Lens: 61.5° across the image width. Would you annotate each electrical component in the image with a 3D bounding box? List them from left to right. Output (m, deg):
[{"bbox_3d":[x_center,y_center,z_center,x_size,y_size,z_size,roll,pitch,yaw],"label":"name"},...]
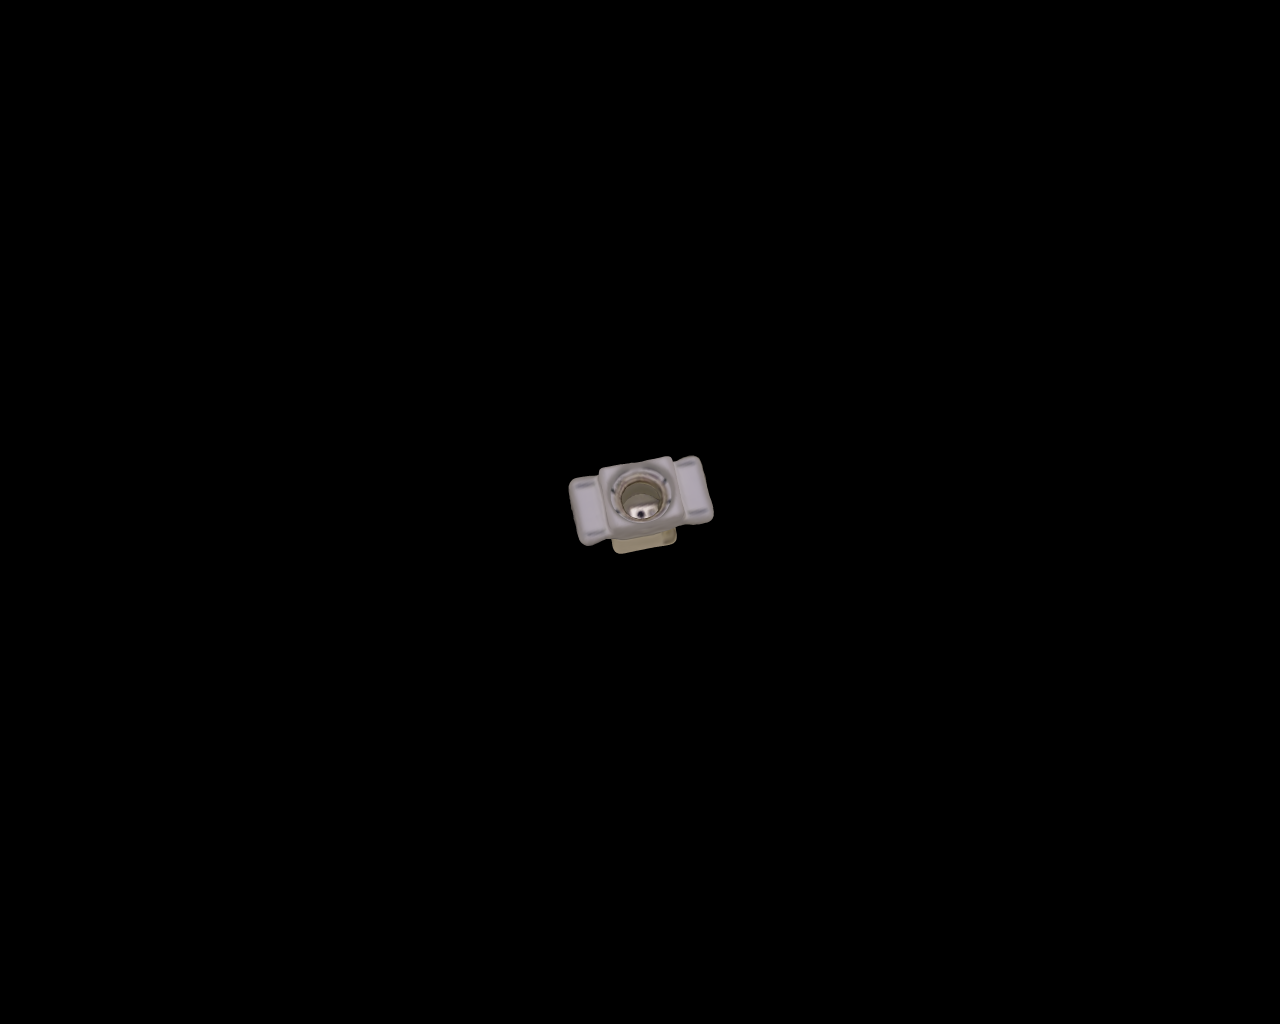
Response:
[{"bbox_3d":[0.001,-0.003,0.650,0.081,0.042,0.063,-10,-19,-3],"label":"electrical component"}]
